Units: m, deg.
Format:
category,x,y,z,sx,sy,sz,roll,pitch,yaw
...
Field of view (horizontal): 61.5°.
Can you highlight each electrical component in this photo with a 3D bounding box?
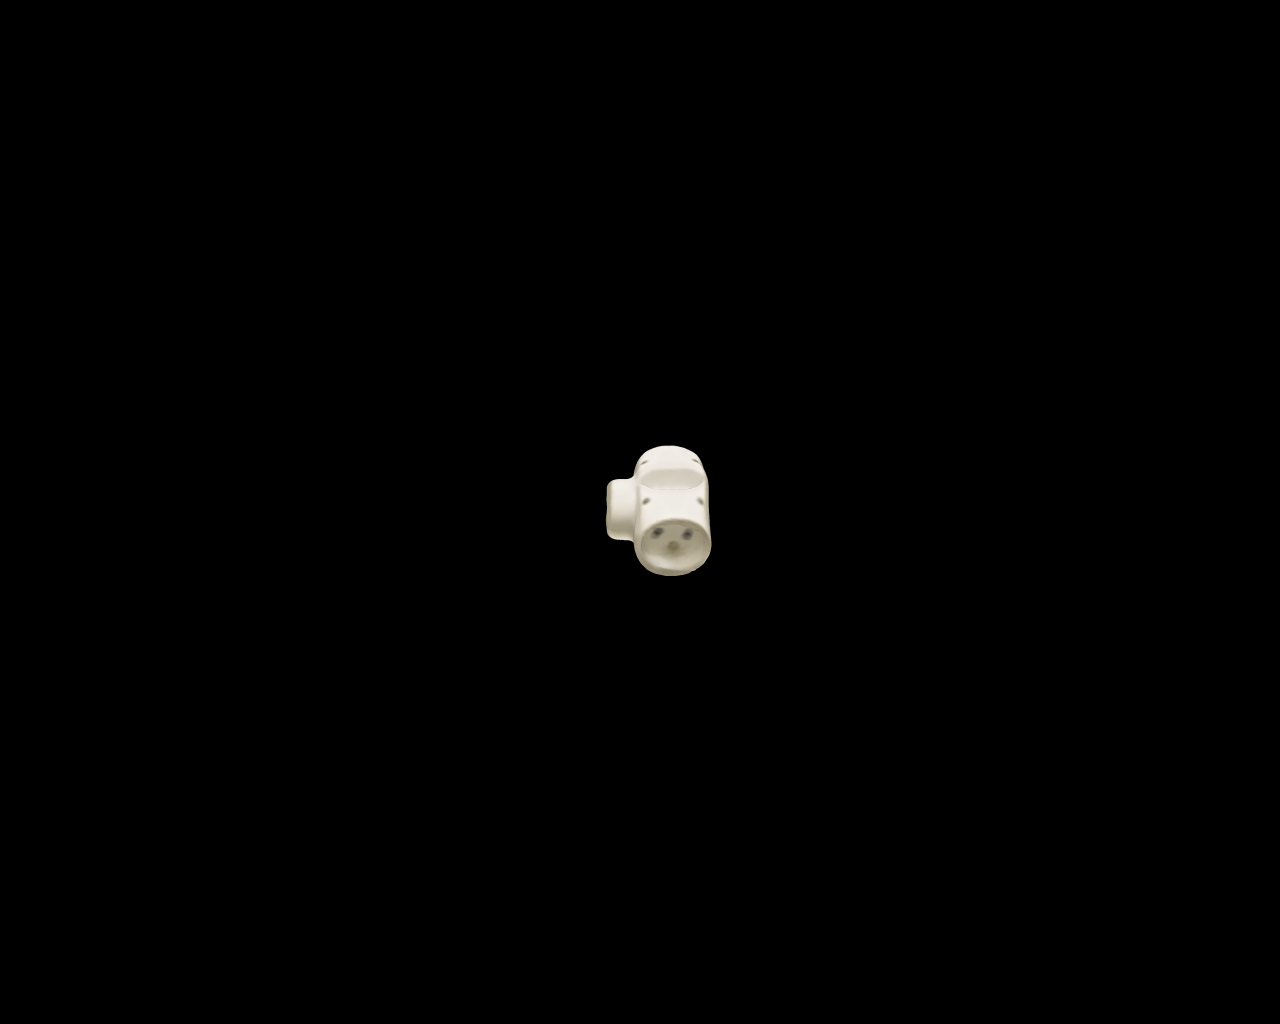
category,x,y,z,sx,sy,sz,roll,pitch,yaw
electrical component,0.001,-0.003,0.650,0.079,0.043,0.077,0,37,0
